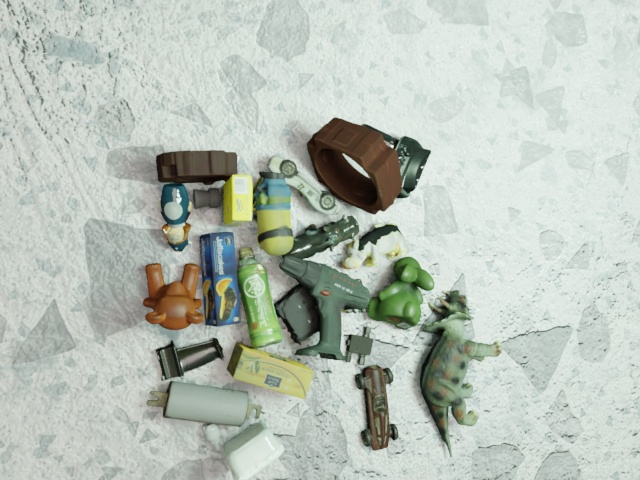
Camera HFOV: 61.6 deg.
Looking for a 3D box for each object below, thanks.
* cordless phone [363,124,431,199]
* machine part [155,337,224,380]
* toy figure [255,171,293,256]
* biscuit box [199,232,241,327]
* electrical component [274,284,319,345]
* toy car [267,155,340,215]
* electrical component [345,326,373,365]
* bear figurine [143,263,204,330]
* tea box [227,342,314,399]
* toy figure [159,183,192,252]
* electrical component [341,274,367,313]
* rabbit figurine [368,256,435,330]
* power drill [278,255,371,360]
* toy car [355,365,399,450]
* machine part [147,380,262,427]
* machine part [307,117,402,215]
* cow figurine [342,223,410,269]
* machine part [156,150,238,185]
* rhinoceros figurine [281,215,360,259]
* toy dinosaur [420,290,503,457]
[{"bbox_3d":[0.165,-0.199,1.321,0.184,0.089,0.146,25,80,-4],"label":"cordless phone"},{"bbox_3d":[-0.279,0.250,1.162,0.139,0.039,0.084,-12,85,-17],"label":"machine part"},{"bbox_3d":[-0.099,-0.056,1.151,0.082,0.089,0.180,0,94,-16],"label":"toy figure"},{"bbox_3d":[-0.219,0.084,1.170,0.063,0.059,0.202,-4,88,-38],"label":"biscuit box"},{"bbox_3d":[-0.029,0.157,1.239,0.134,0.058,0.114,-36,100,-16],"label":"electrical component"},{"bbox_3d":[-0.036,-0.122,1.239,0.201,0.073,0.056,40,93,-12],"label":"toy car"},{"bbox_3d":[0.093,0.251,1.292,0.063,0.021,0.094,16,83,-16],"label":"electrical component"},{"bbox_3d":[-0.296,0.110,1.080,0.120,0.196,0.132,1,86,-15],"label":"bear figurine"},{"bbox_3d":[-0.111,0.287,1.184,0.169,0.098,0.068,23,81,-18],"label":"tea box"},{"bbox_3d":[-0.307,-0.043,1.139,0.064,0.058,0.154,10,111,22],"label":"toy figure"},{"bbox_3d":[0.072,0.129,1.279,0.078,0.045,0.102,-9,90,-17],"label":"electrical component"},{"bbox_3d":[0.196,0.110,1.280,0.121,0.159,0.170,18,66,-7],"label":"rabbit figurine"},{"bbox_3d":[-0.003,0.155,1.176,0.232,0.086,0.207,16,67,-27],"label":"power drill"},{"bbox_3d":[0.138,0.401,1.284,0.089,0.053,0.202,-4,87,-22],"label":"toy car"},{"bbox_3d":[-0.243,0.349,1.147,0.243,0.079,0.079,13,83,-16],"label":"machine part"},{"bbox_3d":[0.080,-0.165,1.200,0.087,0.201,0.201,-49,146,-22],"label":"machine part"},{"bbox_3d":[0.124,0.014,1.290,0.167,0.068,0.098,-14,86,-22],"label":"cow figurine"},{"bbox_3d":[-0.257,-0.150,1.123,0.179,0.179,0.056,-3,91,-18],"label":"machine part"},{"bbox_3d":[-0.003,-0.004,1.228,0.190,0.112,0.073,-23,92,-10],"label":"rhinoceros figurine"},{"bbox_3d":[0.312,0.321,1.316,0.192,0.131,0.404,18,86,-4],"label":"toy dinosaur"}]
